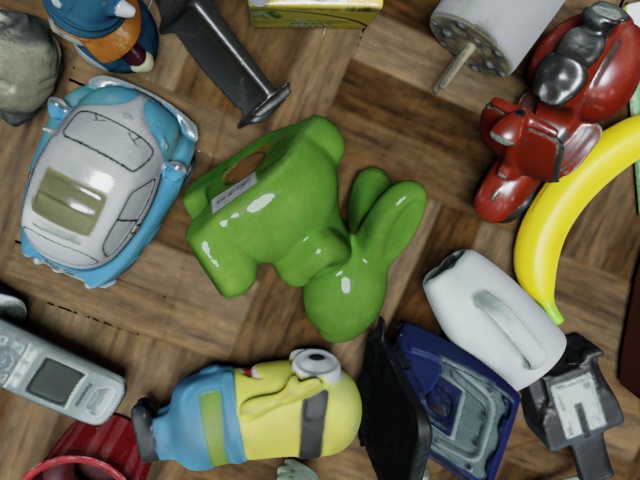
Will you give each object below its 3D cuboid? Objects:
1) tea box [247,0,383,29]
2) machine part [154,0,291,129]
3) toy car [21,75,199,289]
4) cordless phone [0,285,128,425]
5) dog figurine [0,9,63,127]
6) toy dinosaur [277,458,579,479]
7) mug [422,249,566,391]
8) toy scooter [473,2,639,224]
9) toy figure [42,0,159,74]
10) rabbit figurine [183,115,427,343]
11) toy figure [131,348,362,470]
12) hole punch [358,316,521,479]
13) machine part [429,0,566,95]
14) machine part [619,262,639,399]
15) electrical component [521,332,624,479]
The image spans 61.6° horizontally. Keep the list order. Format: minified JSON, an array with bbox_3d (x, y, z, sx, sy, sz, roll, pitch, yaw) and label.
[{"bbox_3d":[-0.006,-0.244,0.380,0.098,0.068,0.169,0,99,-5],"label":"tea box"},{"bbox_3d":[-0.078,-0.148,0.395,0.039,0.084,0.138,-50,116,-28],"label":"machine part"},{"bbox_3d":[-0.165,-0.039,0.389,0.109,0.103,0.161,30,95,-8],"label":"toy car"},{"bbox_3d":[-0.259,0.116,0.420,0.184,0.089,0.146,32,96,-13],"label":"cordless phone"},{"bbox_3d":[-0.281,-0.083,0.354,0.190,0.121,0.172,8,110,-32],"label":"dog figurine"},{"bbox_3d":[0.037,0.292,0.461,0.405,0.131,0.192,4,113,-10],"label":"toy dinosaur"},{"bbox_3d":[0.133,0.062,0.432,0.081,0.109,0.107,-40,88,5],"label":"mug"},{"bbox_3d":[0.166,-0.096,0.386,0.075,0.135,0.183,37,100,26],"label":"toy scooter"},{"bbox_3d":[-0.138,-0.141,0.345,0.064,0.154,0.057,23,95,-9],"label":"toy figure"},{"bbox_3d":[-0.001,-0.001,0.419,0.159,0.121,0.170,-39,119,-4],"label":"rabbit figurine"},{"bbox_3d":[-0.056,0.142,0.441,0.180,0.082,0.089,-13,112,-7],"label":"toy figure"},{"bbox_3d":[0.085,0.136,0.426,0.092,0.116,0.142,-7,121,-16],"label":"hole punch"},{"bbox_3d":[0.160,-0.211,0.394,0.079,0.079,0.243,35,96,-10],"label":"machine part"},{"bbox_3d":[0.377,0.081,0.460,0.201,0.087,0.201,3,101,-5],"label":"machine part"},{"bbox_3d":[0.225,0.152,0.479,0.075,0.048,0.119,-24,101,1],"label":"electrical component"}]
